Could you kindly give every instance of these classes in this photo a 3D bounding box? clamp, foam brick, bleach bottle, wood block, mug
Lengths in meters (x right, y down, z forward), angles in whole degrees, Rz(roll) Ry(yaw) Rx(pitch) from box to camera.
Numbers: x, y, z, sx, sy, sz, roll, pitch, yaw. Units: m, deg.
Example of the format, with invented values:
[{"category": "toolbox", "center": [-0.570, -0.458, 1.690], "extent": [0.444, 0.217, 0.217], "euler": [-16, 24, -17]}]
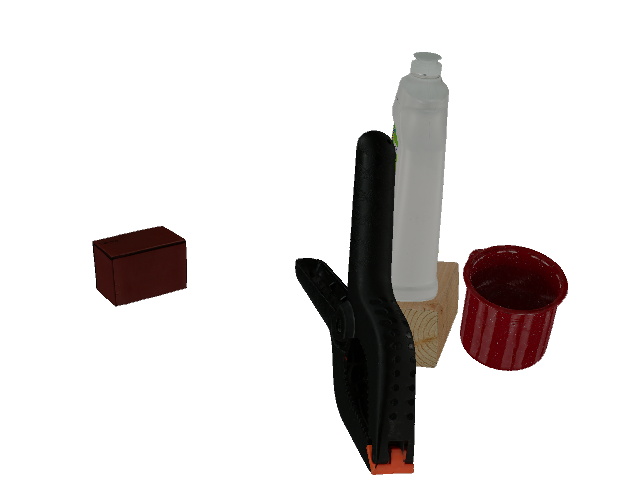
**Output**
[{"category": "clamp", "center": [0.030, 0.045, 0.687], "extent": [0.036, 0.210, 0.165], "euler": [2, -41, -18]}, {"category": "foam brick", "center": [-0.175, 0.023, 1.036], "extent": [0.078, 0.051, 0.053], "euler": [-14, 24, -29]}, {"category": "bleach bottle", "center": [0.098, -0.068, 1.113], "extent": [0.068, 0.251, 0.102], "euler": [1, 26, -8]}, {"category": "wood block", "center": [0.149, 0.106, 1.609], "extent": [0.091, 0.090, 0.205], "euler": [4, 20, 15]}, {"category": "mug", "center": [0.167, 0.057, 0.982], "extent": [0.093, 0.081, 0.117], "euler": [-16, 43, -21]}]
